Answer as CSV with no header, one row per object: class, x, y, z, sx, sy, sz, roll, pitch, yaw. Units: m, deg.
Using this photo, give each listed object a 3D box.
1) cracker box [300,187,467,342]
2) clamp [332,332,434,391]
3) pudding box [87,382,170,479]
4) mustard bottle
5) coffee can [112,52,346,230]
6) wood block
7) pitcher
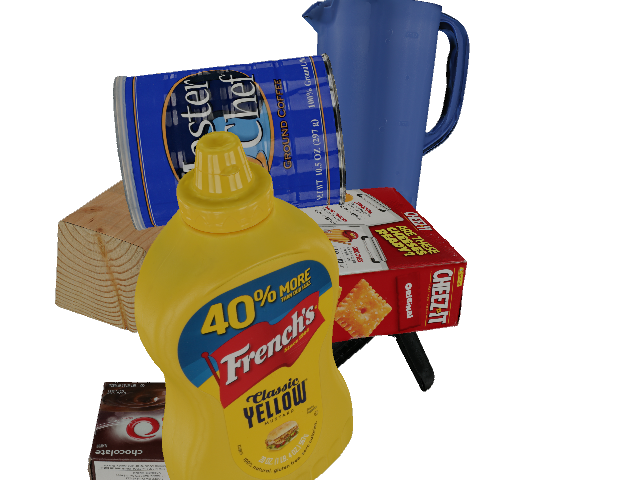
cracker box,-0.008,0.022,0.914,0.213,0.072,0.164,-5,27,-18
clamp,0.077,0.085,1.090,0.120,0.171,0.039,16,-38,17
pudding box,-0.108,0.144,0.782,0.113,0.039,0.090,-1,28,-3
mustard bottle,-0.035,0.037,0.492,0.096,0.192,0.058,-22,38,-22
coffee can,-0.060,-0.066,0.712,0.140,0.103,0.103,-7,0,-4
wood block,-0.163,-0.006,1.041,0.090,0.091,0.205,17,28,14
pitcher,0.066,-0.138,1.146,0.149,0.243,0.144,7,9,24
